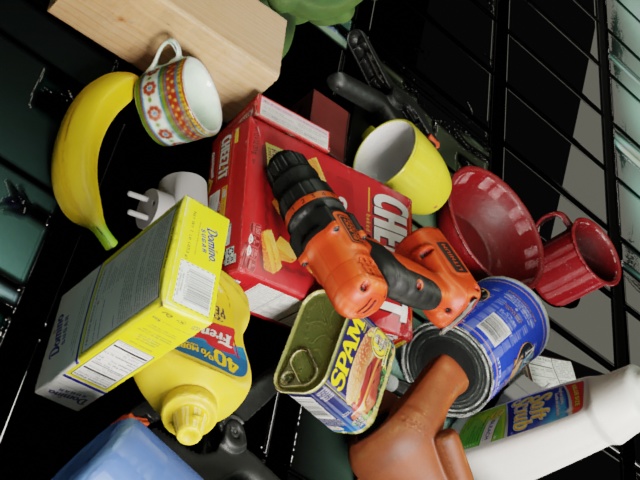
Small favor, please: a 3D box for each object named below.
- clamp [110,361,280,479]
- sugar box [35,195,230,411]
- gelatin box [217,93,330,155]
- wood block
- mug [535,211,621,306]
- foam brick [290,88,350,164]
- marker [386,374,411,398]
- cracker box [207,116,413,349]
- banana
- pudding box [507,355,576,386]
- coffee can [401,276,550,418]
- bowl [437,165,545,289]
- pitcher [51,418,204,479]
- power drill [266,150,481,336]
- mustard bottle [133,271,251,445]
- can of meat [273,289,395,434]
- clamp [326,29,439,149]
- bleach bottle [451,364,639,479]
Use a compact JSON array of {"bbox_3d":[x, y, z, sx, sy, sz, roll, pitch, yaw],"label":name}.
[{"bbox_3d":[-0.073,0.170,0.864,0.209,0.036,0.164,10,56,-46],"label":"clamp"},{"bbox_3d":[-0.137,0.050,0.770,0.048,0.177,0.093,29,47,-26],"label":"sugar box"},{"bbox_3d":[-0.046,-0.096,1.046,0.089,0.073,0.030,25,48,-28],"label":"gelatin box"},{"bbox_3d":[-0.141,-0.214,1.022,0.205,0.090,0.091,30,45,-27],"label":"wood block"},{"bbox_3d":[0.306,0.021,1.325,0.093,0.082,0.117,-23,81,-51],"label":"mug"},{"bbox_3d":[-0.006,-0.106,1.116,0.051,0.053,0.078,31,44,-27],"label":"foam brick"},{"bbox_3d":[0.047,0.129,1.032,0.121,0.020,0.020,27,47,-30],"label":"marker"},{"bbox_3d":[-0.007,0.001,1.014,0.213,0.072,0.164,24,55,-33],"label":"cracker box"},{"bbox_3d":[-0.196,-0.084,0.920,0.069,0.037,0.197,44,37,-44],"label":"banana"},{"bbox_3d":[0.255,0.186,1.193,0.089,0.039,0.113,14,52,-39],"label":"pudding box"},{"bbox_3d":[0.162,0.107,1.099,0.140,0.103,0.103,-28,85,-51],"label":"coffee can"},{"bbox_3d":[0.188,-0.004,1.241,0.161,0.055,0.162,26,47,-32],"label":"bowl"},{"bbox_3d":[-0.082,0.237,0.742,0.145,0.149,0.243,-43,96,-7],"label":"pitcher"},{"bbox_3d":[0.046,0.006,0.943,0.187,0.057,0.184,17,35,-43],"label":"power drill"},{"bbox_3d":[-0.100,0.088,0.827,0.096,0.058,0.191,28,25,-21],"label":"mustard bottle"},{"bbox_3d":[0.016,0.107,0.928,0.083,0.058,0.102,46,53,-38],"label":"can of meat"},{"bbox_3d":[0.077,-0.170,1.258,0.171,0.039,0.120,41,45,-27],"label":"clamp"},{"bbox_3d":[0.225,0.171,0.999,0.068,0.251,0.102,51,39,-7],"label":"bleach bottle"}]
